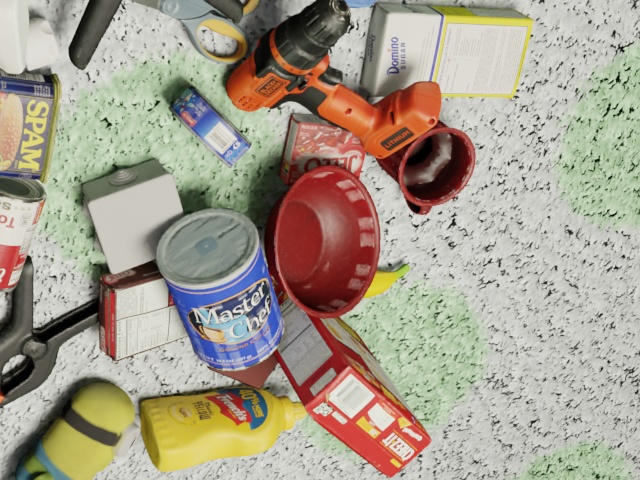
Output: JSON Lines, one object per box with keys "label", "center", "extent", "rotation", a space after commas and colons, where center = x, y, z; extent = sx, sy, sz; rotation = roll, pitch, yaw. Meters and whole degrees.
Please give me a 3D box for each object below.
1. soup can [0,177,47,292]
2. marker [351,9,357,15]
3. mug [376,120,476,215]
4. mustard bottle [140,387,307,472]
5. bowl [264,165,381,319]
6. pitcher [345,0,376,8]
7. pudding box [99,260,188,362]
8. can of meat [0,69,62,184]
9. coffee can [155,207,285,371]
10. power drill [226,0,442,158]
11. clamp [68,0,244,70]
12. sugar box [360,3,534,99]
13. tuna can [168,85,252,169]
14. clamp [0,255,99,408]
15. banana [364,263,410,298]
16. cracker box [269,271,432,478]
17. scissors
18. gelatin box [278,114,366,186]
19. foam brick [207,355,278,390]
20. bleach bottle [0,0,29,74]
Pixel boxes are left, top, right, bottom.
{"label": "soup can", "center": [-0.309, -0.010, 1.023], "extent": [0.068, 0.069, 0.102], "rotation": [12, 112, -31]}
{"label": "marker", "center": [0.011, -0.218, 1.088], "extent": [0.121, 0.020, 0.020], "rotation": [-46, 127, 4]}
{"label": "mug", "center": [0.110, -0.084, 1.173], "extent": [0.093, 0.082, 0.117], "rotation": [-12, 122, -20]}
{"label": "mustard bottle", "center": [-0.105, 0.211, 1.230], "extent": [0.191, 0.096, 0.058], "rotation": [-6, 119, -23]}
{"label": "bowl", "center": [-0.007, 0.001, 1.130], "extent": [0.161, 0.055, 0.162], "rotation": [-2, 93, -46]}
{"label": "pitcher", "center": [0.050, -0.339, 0.971], "extent": [0.144, 0.149, 0.243], "rotation": [-32, 147, -60]}
{"label": "pudding box", "center": [-0.179, 0.070, 1.133], "extent": [0.113, 0.039, 0.090], "rotation": [-16, 125, -36]}
{"label": "can of meat", "center": [-0.290, -0.107, 0.984], "extent": [0.083, 0.057, 0.102], "rotation": [4, 115, -25]}
{"label": "coffee can", "center": [-0.099, 0.052, 1.085], "extent": [0.102, 0.103, 0.140], "rotation": [-25, 137, -11]}
{"label": "power drill", "center": [0.025, -0.156, 1.044], "extent": [0.187, 0.057, 0.185], "rotation": [23, 151, -27]}
{"label": "clamp", "center": [-0.160, -0.239, 0.904], "extent": [0.164, 0.036, 0.210], "rotation": [-25, 142, -8]}
{"label": "sugar box", "center": [0.135, -0.201, 1.142], "extent": [0.176, 0.048, 0.093], "rotation": [-1, 118, -21]}
{"label": "tuna can", "center": [-0.107, -0.112, 1.050], "extent": [0.034, 0.086, 0.086], "rotation": [-45, 127, 2]}
{"label": "clamp", "center": [-0.291, 0.104, 1.117], "extent": [0.120, 0.039, 0.171], "rotation": [21, 106, -30]}
{"label": "banana", "center": [0.018, 0.022, 1.222], "extent": [0.197, 0.037, 0.069], "rotation": [29, 82, -37]}
{"label": "cracker box", "center": [0.014, 0.141, 1.174], "extent": [0.072, 0.214, 0.164], "rotation": [-43, 127, 4]}
{"label": "scissors", "center": [-0.126, -0.232, 0.991], "extent": [0.096, 0.016, 0.201], "rotation": [-56, 139, 2]}
{"label": "gelatin box", "center": [0.006, -0.095, 1.149], "extent": [0.089, 0.030, 0.073], "rotation": [1, 117, -26]}
{"label": "foam brick", "center": [-0.092, 0.127, 1.216], "extent": [0.078, 0.053, 0.051], "rotation": [28, 103, -34]}
{"label": "bleach bottle", "center": [-0.371, -0.192, 0.871], "extent": [0.250, 0.068, 0.103], "rotation": [3, 156, -10]}
